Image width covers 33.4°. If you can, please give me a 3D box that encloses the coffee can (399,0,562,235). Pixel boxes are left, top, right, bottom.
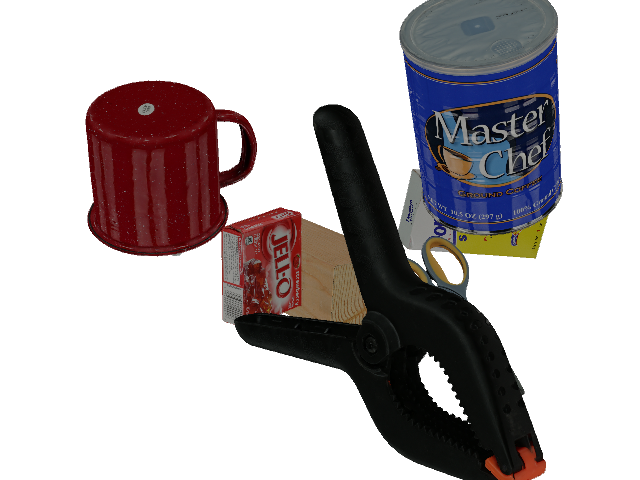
[{"bbox_3d":[0.114,-0.089,0.738,0.103,0.140,0.103,-8,40,6],"label":"coffee can"}]

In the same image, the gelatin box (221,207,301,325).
[{"bbox_3d":[-0.049,0.023,0.915,0.030,0.089,0.073,17,25,38],"label":"gelatin box"}]

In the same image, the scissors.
[{"bbox_3d":[0.118,0.071,1.010,0.096,0.016,0.202,-6,45,-8],"label":"scissors"}]

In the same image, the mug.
[{"bbox_3d":[-0.095,-0.052,0.688,0.117,0.081,0.093,-14,39,-20],"label":"mug"}]

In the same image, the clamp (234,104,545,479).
[{"bbox_3d":[0.037,0.039,0.550,0.036,0.165,0.210,-14,41,-40],"label":"clamp"}]

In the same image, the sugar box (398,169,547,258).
[{"bbox_3d":[0.189,-0.031,1.299,0.176,0.093,0.048,2,23,-20],"label":"sugar box"}]

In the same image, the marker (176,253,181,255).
[{"bbox_3d":[-0.143,-0.030,1.086,0.020,0.020,0.121,0,-41,-14],"label":"marker"}]

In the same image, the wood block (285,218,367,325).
[{"bbox_3d":[-0.008,0.041,1.293,0.090,0.090,0.206,-7,18,-34],"label":"wood block"}]
